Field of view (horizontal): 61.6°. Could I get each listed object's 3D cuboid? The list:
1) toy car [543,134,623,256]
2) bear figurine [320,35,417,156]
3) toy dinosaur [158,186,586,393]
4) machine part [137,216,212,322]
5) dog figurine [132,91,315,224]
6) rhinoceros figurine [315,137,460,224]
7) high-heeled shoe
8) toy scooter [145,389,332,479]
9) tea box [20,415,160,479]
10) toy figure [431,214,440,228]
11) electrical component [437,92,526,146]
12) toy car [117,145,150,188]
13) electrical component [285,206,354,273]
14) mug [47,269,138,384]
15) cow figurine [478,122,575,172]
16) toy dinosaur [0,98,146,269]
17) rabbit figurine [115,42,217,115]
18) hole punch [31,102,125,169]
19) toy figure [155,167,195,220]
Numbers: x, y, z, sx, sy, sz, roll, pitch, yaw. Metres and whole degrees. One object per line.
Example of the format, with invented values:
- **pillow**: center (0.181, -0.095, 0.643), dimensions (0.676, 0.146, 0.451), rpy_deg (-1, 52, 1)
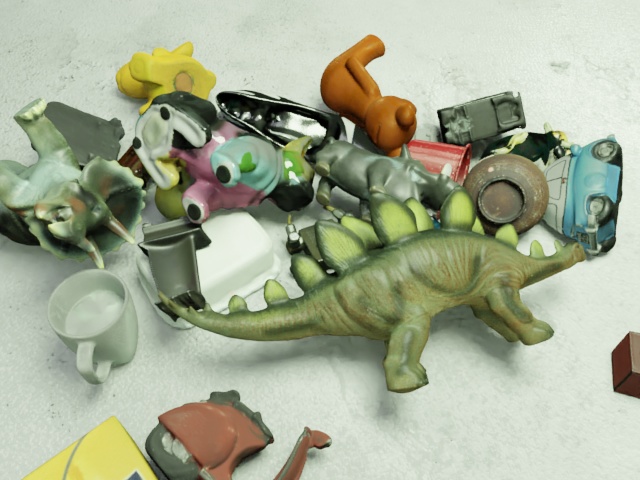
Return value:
- **toy car**: center (0.351, -0.060, 0.728), dimensions (0.103, 0.109, 0.161), rpy_deg (6, 59, 34)
- **bear figurine**: center (0.095, -0.217, 0.834), dimensions (0.132, 0.120, 0.196), rpy_deg (-33, 55, -27)
- **toy dinosaur**: center (0.079, 0.054, 0.573), dimensions (0.471, 0.105, 0.198), rpy_deg (-15, 80, -12)
- **machine part**: center (-0.162, 0.025, 0.610), dimensions (0.084, 0.039, 0.139), rpy_deg (-7, 49, -13)
- **dog figurine**: center (-0.101, -0.108, 0.689), dimensions (0.191, 0.108, 0.219), rpy_deg (48, 32, 10)
- **rhinoceros figurine**: center (0.082, -0.075, 0.690), dimensions (0.191, 0.073, 0.112), rpy_deg (20, 50, 18)
- **high-heeled shoe**: center (-0.034, -0.163, 0.777), dimensions (0.249, 0.145, 0.086), rpy_deg (24, 95, 35)
- **toy scooter**: center (-0.068, 0.207, 0.515), dimensions (0.184, 0.075, 0.135), rpy_deg (37, 60, 23)
- **tea box**: center (-0.178, 0.257, 0.477), dimensions (0.098, 0.068, 0.170), rpy_deg (-35, 58, -25)
- **toy figure**: center (0.168, 0.017, 0.683), dimensions (0.155, 0.064, 0.058), rpy_deg (41, 100, 34)
- **electrical component**: center (0.238, -0.183, 0.809), dimensions (0.115, 0.058, 0.134), rpy_deg (-11, 12, 13)
- **toy car**: center (-0.254, -0.111, 0.771), dimensions (0.053, 0.089, 0.202), rpy_deg (14, 51, 15)
- **electrical component**: center (0.000, -0.002, 0.706), dimensions (0.102, 0.045, 0.078), rpy_deg (-15, 50, -12)
- **mug**: center (-0.234, 0.103, 0.581), dimensions (0.081, 0.107, 0.110), rpy_deg (-10, 55, -7)
- **cow figurine**: center (0.305, -0.125, 0.775), dimensions (0.167, 0.098, 0.068), rpy_deg (-23, 48, -18)
- **toy dinosaur**: center (-0.359, -0.046, 0.673), dimensions (0.405, 0.192, 0.131), rpy_deg (-5, 39, 46)
- **rabbit figurine**: center (-0.266, -0.272, 0.893), dimensions (0.173, 0.121, 0.162), rpy_deg (16, 47, 37)
- **hole punch**: center (-0.362, -0.126, 0.797), dimensions (0.116, 0.092, 0.142), rpy_deg (17, 43, -24)
- **toy figure**: center (-0.182, -0.107, 0.766), dimensions (0.089, 0.082, 0.180), rpy_deg (-27, 52, 34)
